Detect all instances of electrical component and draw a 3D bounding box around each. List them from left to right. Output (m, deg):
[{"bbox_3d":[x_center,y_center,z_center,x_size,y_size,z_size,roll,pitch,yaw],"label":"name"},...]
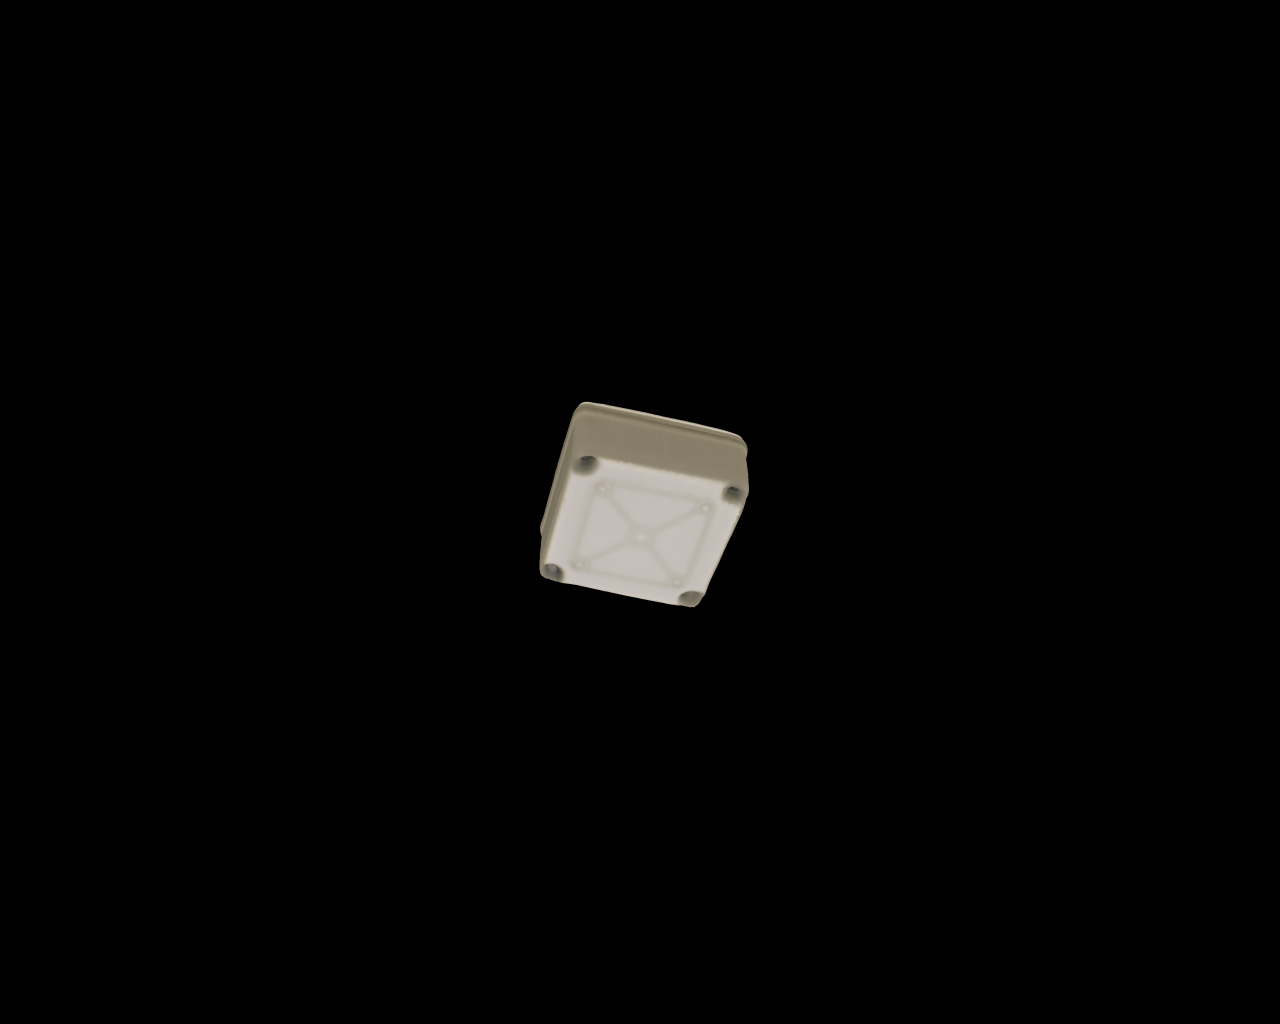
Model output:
[{"bbox_3d":[0.001,-0.003,0.650,0.109,0.108,0.056,12,40,-10],"label":"electrical component"}]
